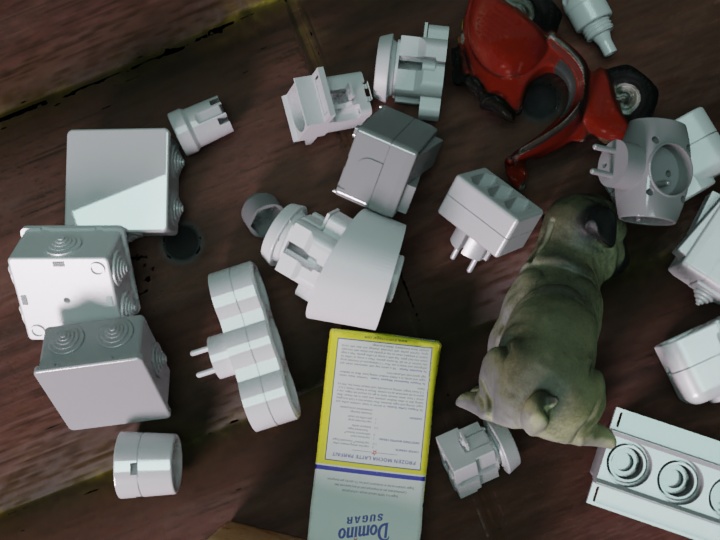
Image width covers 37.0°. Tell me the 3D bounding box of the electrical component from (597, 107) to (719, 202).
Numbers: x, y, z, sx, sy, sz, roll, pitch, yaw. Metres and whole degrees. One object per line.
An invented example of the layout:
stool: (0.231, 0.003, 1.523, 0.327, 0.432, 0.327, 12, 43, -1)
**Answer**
electrical component: (0.251, -0.082, 0.883, 0.095, 0.053, 0.059, -29, 83, 2)

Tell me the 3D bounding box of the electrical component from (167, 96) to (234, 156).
electrical component: (-0.137, -0.126, 0.928, 0.046, 0.040, 0.040, -25, 83, -4)

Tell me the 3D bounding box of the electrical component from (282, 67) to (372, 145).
electrical component: (-0.027, -0.138, 0.905, 0.064, 0.081, 0.042, -12, 84, -19)

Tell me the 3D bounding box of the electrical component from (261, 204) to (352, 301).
electrical component: (-0.045, -0.020, 0.898, 0.057, 0.058, 0.078, 30, 112, 11)

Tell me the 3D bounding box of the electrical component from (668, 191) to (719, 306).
electrical component: (0.291, -0.017, 0.869, 0.061, 0.061, 0.096, 34, 88, 7)

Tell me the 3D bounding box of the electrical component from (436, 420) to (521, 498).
electrical component: (0.097, 0.149, 0.874, 0.055, 0.066, 0.048, -23, 49, -6)

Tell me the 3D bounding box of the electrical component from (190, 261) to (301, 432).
electrical component: (-0.105, 0.068, 0.899, 0.074, 0.052, 0.138, -18, 83, 3)

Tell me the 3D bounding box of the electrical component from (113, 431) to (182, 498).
electrical component: (-0.176, 0.162, 0.896, 0.047, 0.055, 0.055, -1, 84, 1)

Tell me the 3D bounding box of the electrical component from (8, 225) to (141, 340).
electrical component: (-0.238, 0.012, 0.896, 0.100, 0.048, 0.099, 0, 124, 5)

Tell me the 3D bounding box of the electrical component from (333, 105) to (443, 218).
electrical component: (0.027, -0.091, 0.886, 0.061, 0.096, 0.061, 24, 116, 7)

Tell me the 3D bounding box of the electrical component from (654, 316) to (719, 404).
electrical component: (0.295, 0.069, 0.865, 0.095, 0.053, 0.059, -25, 83, 2)

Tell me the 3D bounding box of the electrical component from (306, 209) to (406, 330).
electrical component: (0.000, 0.000, 0.875, 0.064, 0.099, 0.099, 16, 86, 0)

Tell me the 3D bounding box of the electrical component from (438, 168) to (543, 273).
electrical component: (0.100, -0.033, 0.892, 0.066, 0.047, 0.076, 40, 122, 22)

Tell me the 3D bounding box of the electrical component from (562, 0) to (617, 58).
electrical component: (0.198, -0.209, 0.909, 0.035, 0.035, 0.061, -27, 85, 2)

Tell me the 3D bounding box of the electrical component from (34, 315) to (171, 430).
electrical component: (-0.208, 0.084, 0.885, 0.100, 0.099, 0.048, -8, 49, 4)

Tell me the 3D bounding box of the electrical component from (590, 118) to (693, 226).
electrical component: (0.211, -0.078, 0.826, 0.079, 0.044, 0.077, 9, 85, -24)

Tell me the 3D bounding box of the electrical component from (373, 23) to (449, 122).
electrical component: (0.042, -0.168, 0.907, 0.057, 0.058, 0.078, 7, 85, 2)

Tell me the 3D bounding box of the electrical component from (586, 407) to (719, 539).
electrical component: (0.249, 0.165, 0.855, 0.121, 0.063, 0.078, 18, 86, 6)

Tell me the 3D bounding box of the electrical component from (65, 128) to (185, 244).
electrical component: (-0.201, -0.073, 0.922, 0.100, 0.048, 0.099, 0, 84, 5)
